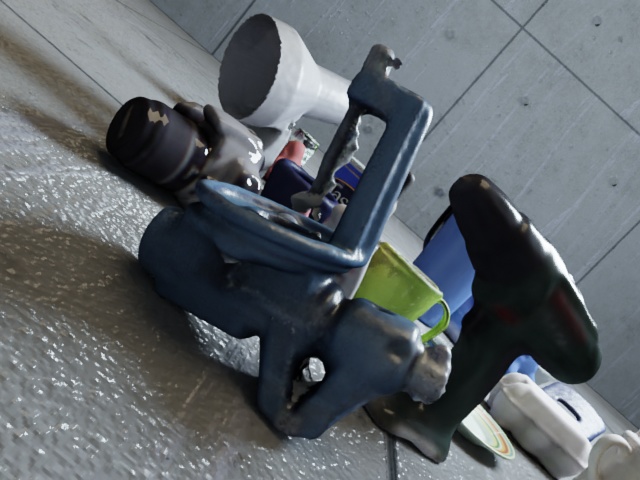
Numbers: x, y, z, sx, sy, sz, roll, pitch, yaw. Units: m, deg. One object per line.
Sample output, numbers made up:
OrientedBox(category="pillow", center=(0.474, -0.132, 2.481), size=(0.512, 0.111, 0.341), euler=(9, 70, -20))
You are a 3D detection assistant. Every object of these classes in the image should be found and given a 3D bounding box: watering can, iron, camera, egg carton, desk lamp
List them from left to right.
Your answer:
OrientedBox(category="camera", center=(-0.133, -0.095, 0.563), size=(0.137, 0.100, 0.142), euler=(31, 15, -46))
OrientedBox(category="desk lamp", center=(-0.056, -0.140, 0.711), size=(0.204, 0.213, 0.117), euler=(29, 16, -49))
OrientedBox(category="iron", center=(0.319, 0.155, 1.067), size=(0.119, 0.141, 0.257), euler=(33, 13, -40))
OrientedBox(category="egg carton", center=(0.303, 0.255, 0.797), size=(0.150, 0.069, 0.107), euler=(43, 10, 6))
OrientedBox(category="watering can", center=(0.402, 0.283, 0.692), size=(0.173, 0.194, 0.100), euler=(34, 13, -36))

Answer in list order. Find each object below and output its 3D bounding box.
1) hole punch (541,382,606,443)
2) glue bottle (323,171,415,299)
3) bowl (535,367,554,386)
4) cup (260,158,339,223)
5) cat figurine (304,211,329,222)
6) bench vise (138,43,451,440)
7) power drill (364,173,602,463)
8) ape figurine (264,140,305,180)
OrientedBox(category="hole punch", center=(0.380, 0.283, 0.901), size=(0.108, 0.091, 0.101), euler=(49, 12, 35))
OrientedBox(category="glue bottle", center=(0.022, 0.005, 0.510), size=(0.078, 0.173, 0.037), euler=(38, 11, -20))
OrientedBox(category="bowl", center=(0.384, 0.237, 1.150), size=(0.168, 0.074, 0.167), euler=(40, 10, -8))
OrientedBox(category="cup", center=(-0.044, -0.040, 0.675), size=(0.092, 0.095, 0.117), euler=(34, 12, -34))
OrientedBox(category="cat figurine", center=(0.006, 0.002, 0.618), size=(0.128, 0.117, 0.067), euler=(31, 14, -44))
OrientedBox(category="bench vise", center=(0.015, 0.000, 0.375), size=(0.208, 0.219, 0.121), euler=(40, 10, -8))
OrientedBox(category="power drill", center=(0.133, 0.083, 0.496), size=(0.230, 0.208, 0.075), euler=(37, 11, -25))
OrientedBox(category="ape figurine", center=(-0.063, -0.141, 1.032), size=(0.076, 0.092, 0.078), euler=(43, 10, 12))
